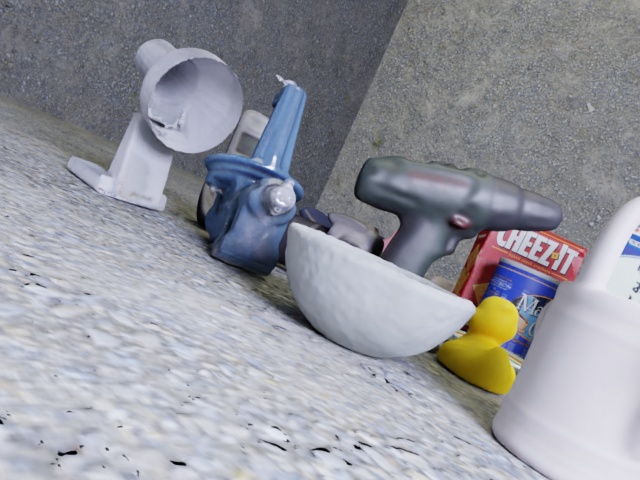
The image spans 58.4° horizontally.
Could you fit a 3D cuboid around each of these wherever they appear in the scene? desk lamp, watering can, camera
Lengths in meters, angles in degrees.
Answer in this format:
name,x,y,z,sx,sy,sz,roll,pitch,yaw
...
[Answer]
name,x,y,z,sx,sy,sz,roll,pitch,yaw
desk lamp,-0.212,-0.151,0.733,0.202,0.213,0.118,27,4,43
watering can,0.203,0.065,0.371,0.101,0.194,0.172,22,3,-35
camera,0.010,0.011,0.748,0.136,0.101,0.143,25,3,16

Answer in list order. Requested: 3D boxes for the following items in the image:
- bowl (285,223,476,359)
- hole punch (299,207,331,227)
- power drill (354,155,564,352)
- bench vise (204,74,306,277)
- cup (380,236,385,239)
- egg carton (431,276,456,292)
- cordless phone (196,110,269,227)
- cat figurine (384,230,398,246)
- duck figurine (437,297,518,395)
name,x,y,z,sx,sy,sz,roll,pitch,yaw
bowl,0.037,0.051,0.476,0.167,0.075,0.167,24,3,-1
hole punch,0.009,0.004,0.983,0.100,0.091,0.109,26,3,29
power drill,0.131,0.011,0.643,0.229,0.208,0.075,24,3,-2
bench vise,-0.050,-0.076,0.647,0.122,0.220,0.206,22,3,-40
cup,0.095,0.026,1.251,0.092,0.095,0.117,24,3,-12
egg carton,0.270,0.125,1.132,0.107,0.069,0.151,26,3,41
cordless phone,-0.090,-0.086,0.848,0.148,0.185,0.094,23,3,-25
cat figurine,0.136,0.042,1.057,0.067,0.118,0.128,26,3,35
duck figurine,0.168,0.099,0.572,0.077,0.086,0.104,24,3,-1
